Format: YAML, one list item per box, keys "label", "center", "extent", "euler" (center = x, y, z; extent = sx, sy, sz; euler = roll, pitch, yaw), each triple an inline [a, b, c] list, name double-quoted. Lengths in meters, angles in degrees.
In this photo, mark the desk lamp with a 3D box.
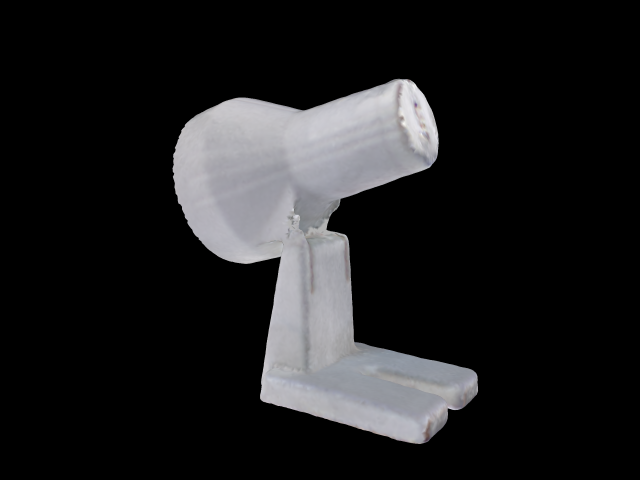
- label: "desk lamp"
  center: [0.004, 0.001, 0.400]
  extent: [0.202, 0.213, 0.118]
  euler: [6, 10, 32]
